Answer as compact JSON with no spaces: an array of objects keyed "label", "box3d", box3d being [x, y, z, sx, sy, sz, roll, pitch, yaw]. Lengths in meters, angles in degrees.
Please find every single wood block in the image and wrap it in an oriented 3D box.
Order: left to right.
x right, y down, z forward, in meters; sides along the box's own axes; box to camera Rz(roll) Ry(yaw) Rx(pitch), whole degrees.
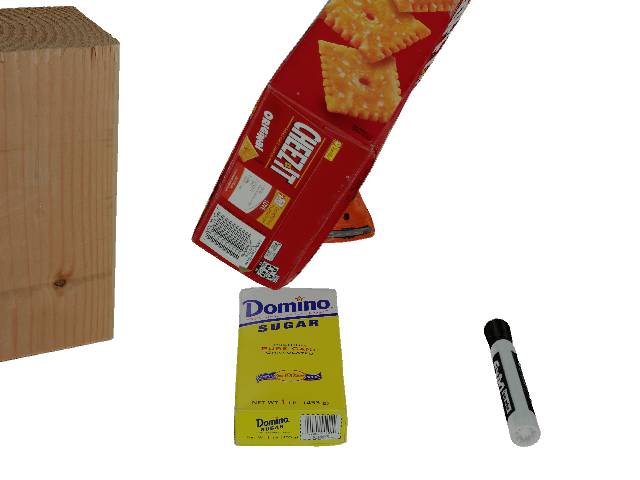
[{"label":"wood block","box3d":[-0.187,-0.037,0.686,0.090,0.206,0.090,-10,31,-30]}]

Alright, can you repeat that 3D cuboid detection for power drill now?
[{"label":"power drill","box3d":[0.012,-0.105,1.055,0.057,0.188,0.184,-8,24,-1]}]

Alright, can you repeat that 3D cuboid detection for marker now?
[{"label":"marker","box3d":[0.127,0.091,0.716,0.020,0.020,0.121,0,31,-1]}]

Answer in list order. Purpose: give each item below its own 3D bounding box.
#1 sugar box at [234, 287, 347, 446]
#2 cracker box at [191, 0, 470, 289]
[{"label":"sugar box","box3d":[-0.028,0.105,0.934,0.093,0.048,0.176,1,34,-4]},{"label":"cracker box","box3d":[0.019,-0.093,0.645,0.072,0.213,0.164,33,-36,-1]}]
